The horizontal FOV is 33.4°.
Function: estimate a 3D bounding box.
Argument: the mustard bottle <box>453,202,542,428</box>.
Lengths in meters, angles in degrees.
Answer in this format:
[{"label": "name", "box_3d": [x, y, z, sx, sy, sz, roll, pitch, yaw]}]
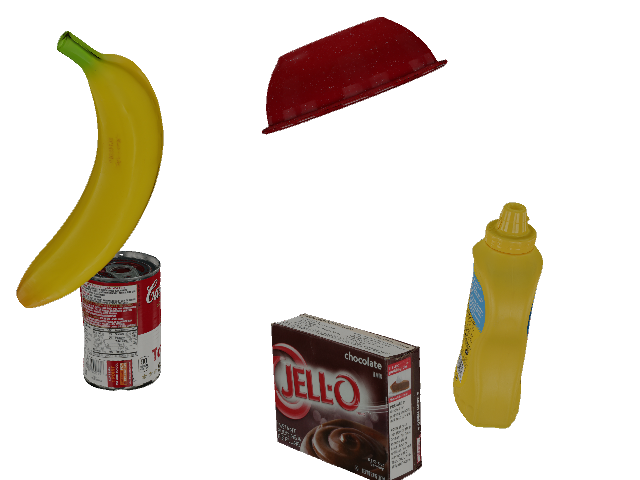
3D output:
[{"label": "mustard bottle", "box_3d": [0.151, 0.057, 0.901, 0.058, 0.192, 0.096, 4, 28, 2]}]

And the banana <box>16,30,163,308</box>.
[{"label": "banana", "box_3d": [-0.133, -0.034, 0.632, 0.069, 0.198, 0.037, 11, 35, -13]}]

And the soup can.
[{"label": "soup can", "box_3d": [-0.169, 0.068, 0.901, 0.068, 0.102, 0.068, 2, 19, -1]}]

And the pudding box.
[{"label": "pudding box", "box_3d": [0.016, 0.105, 0.725, 0.114, 0.090, 0.039, 10, 20, 43]}]

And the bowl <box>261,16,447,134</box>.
[{"label": "bowl", "box_3d": [0.018, -0.140, 0.870, 0.162, 0.055, 0.162, -21, 8, 3]}]
